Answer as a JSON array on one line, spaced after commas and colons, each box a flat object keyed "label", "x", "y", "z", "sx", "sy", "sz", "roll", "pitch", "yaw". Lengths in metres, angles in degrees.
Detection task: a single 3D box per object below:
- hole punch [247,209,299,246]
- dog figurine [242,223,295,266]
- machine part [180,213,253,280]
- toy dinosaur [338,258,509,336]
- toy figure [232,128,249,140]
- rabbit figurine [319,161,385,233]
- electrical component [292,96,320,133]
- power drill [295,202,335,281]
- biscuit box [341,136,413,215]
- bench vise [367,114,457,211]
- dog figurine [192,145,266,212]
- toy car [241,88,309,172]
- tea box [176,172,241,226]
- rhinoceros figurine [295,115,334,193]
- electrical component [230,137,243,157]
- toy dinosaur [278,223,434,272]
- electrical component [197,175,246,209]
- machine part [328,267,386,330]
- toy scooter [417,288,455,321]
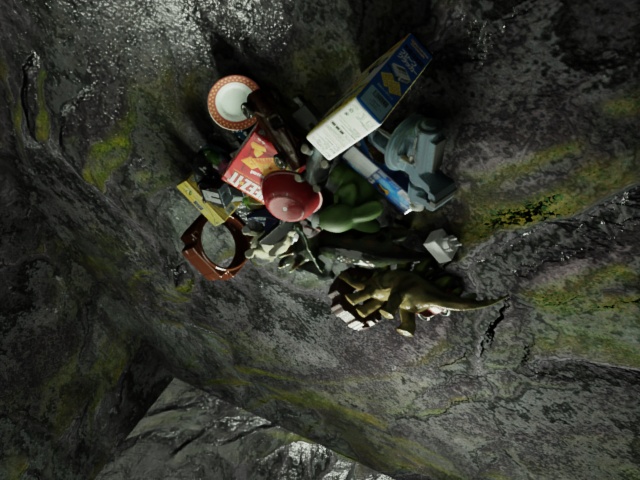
[{"label": "hole punch", "x": -0.132, "y": -0.053, "z": 1.509, "sx": 0.092, "sy": 0.116, "sz": 0.142, "roll": 58, "pitch": -169, "yaw": 16}, {"label": "dog figurine", "x": -0.140, "y": 0.013, "z": 1.660, "sx": 0.172, "sy": 0.121, "sz": 0.190, "roll": -2, "pitch": 167, "yaw": 13}, {"label": "machine part", "x": -0.319, "y": 0.011, "z": 1.699, "sx": 0.087, "sy": 0.201, "sz": 0.200, "roll": -16, "pitch": 121, "yaw": 48}, {"label": "toy dinosaur", "x": 0.223, "y": 0.127, "z": 1.327, "sx": 0.472, "sy": 0.198, "sz": 0.105, "roll": 17, "pitch": 153, "yaw": 45}, {"label": "toy figure", "x": -0.206, "y": -0.315, "z": 1.309, "sx": 0.064, "sy": 0.058, "sz": 0.154, "roll": 56, "pitch": 172, "yaw": 44}, {"label": "rabbit figurine", "x": 0.072, "y": -0.073, "z": 1.250, "sx": 0.159, "sy": 0.170, "sz": 0.121, "roll": 25, "pitch": 147, "yaw": 19}, {"label": "electrical component", "x": -0.033, "y": -0.283, "z": 1.220, "sx": 0.094, "sy": 0.021, "sz": 0.063, "roll": 47, "pitch": 147, "yaw": -17}, {"label": "power drill", "x": -0.003, "y": -0.004, "z": 1.451, "sx": 0.232, "sy": 0.086, "sz": 0.207, "roll": 23, "pitch": 112, "yaw": 9}, {"label": "biscuit box", "x": 0.147, "y": -0.147, "z": 1.185, "sx": 0.202, "sy": 0.063, "sz": 0.059, "roll": 40, "pitch": 147, "yaw": -7}, {"label": "bench vise", "x": 0.172, "y": -0.172, "z": 1.088, "sx": 0.241, "sy": 0.129, "sz": 0.223, "roll": 41, "pitch": 164, "yaw": 32}, {"label": "dog figurine", "x": -0.228, "y": -0.164, "z": 1.485, "sx": 0.219, "sy": 0.108, "sz": 0.191, "roll": 14, "pitch": 139, "yaw": 24}, {"label": "toy car", "x": -0.097, "y": -0.252, "z": 1.219, "sx": 0.202, "sy": 0.089, "sz": 0.053, "roll": 58, "pitch": 154, "yaw": -3}, {"label": "tea box", "x": -0.334, "y": -0.137, "z": 1.622, "sx": 0.169, "sy": 0.098, "sz": 0.068, "roll": 49, "pitch": 145, "yaw": -17}, {"label": "rhinoceros figurine", "x": 0.011, "y": -0.196, "z": 1.196, "sx": 0.073, "sy": 0.112, "sz": 0.190, "roll": 32, "pitch": 127, "yaw": 16}, {"label": "electrical component", "x": -0.190, "y": -0.227, "z": 1.417, "sx": 0.102, "sy": 0.045, "sz": 0.078, "roll": 46, "pitch": 143, "yaw": -17}, {"label": "toy dinosaur", "x": 0.090, "y": 0.019, "z": 1.282, "sx": 0.405, "sy": 0.192, "sz": 0.131, "roll": 4, "pitch": 113, "yaw": 16}, {"label": "electrical component", "x": -0.261, "y": -0.124, "z": 1.429, "sx": 0.119, "sy": 0.048, "sz": 0.074, "roll": 17, "pitch": 142, "yaw": 20}, {"label": "machine part", "x": 0.111, "y": 0.161, "z": 1.519, "sx": 0.179, "sy": 0.179, "sz": 0.056, "roll": 41, "pitch": 144, "yaw": -6}, {"label": "toy scooter", "x": 0.280, "y": 0.152, "z": 1.435, "sx": 0.135, "sy": 0.075, "sz": 0.184, "roll": 40, "pitch": 152, "yaw": -4}]
